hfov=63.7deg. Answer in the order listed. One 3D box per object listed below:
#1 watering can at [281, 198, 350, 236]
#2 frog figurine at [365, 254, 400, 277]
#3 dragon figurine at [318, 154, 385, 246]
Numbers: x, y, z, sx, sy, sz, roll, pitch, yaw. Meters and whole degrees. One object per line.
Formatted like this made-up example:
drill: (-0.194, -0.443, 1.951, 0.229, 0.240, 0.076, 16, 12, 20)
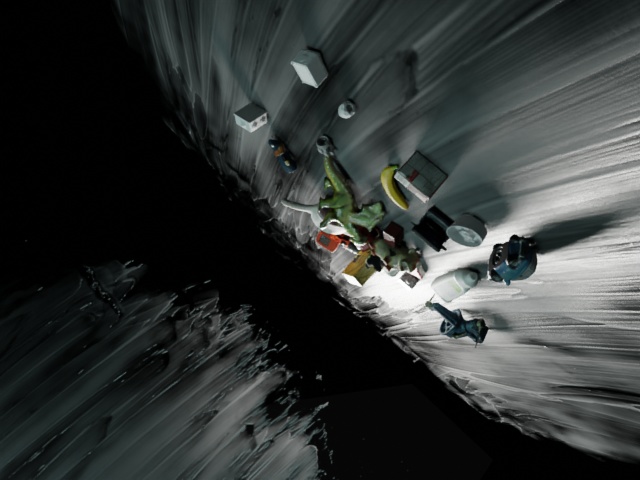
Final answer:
watering can: (0.006, -0.104, 2.068, 0.347, 0.105, 0.222, 25, 165, -2)
frog figurine: (0.275, 0.082, 2.022, 0.159, 0.123, 0.137, 11, 172, -33)
dragon figurine: (0.117, -0.132, 1.824, 0.243, 0.125, 0.400, 14, 133, 15)
